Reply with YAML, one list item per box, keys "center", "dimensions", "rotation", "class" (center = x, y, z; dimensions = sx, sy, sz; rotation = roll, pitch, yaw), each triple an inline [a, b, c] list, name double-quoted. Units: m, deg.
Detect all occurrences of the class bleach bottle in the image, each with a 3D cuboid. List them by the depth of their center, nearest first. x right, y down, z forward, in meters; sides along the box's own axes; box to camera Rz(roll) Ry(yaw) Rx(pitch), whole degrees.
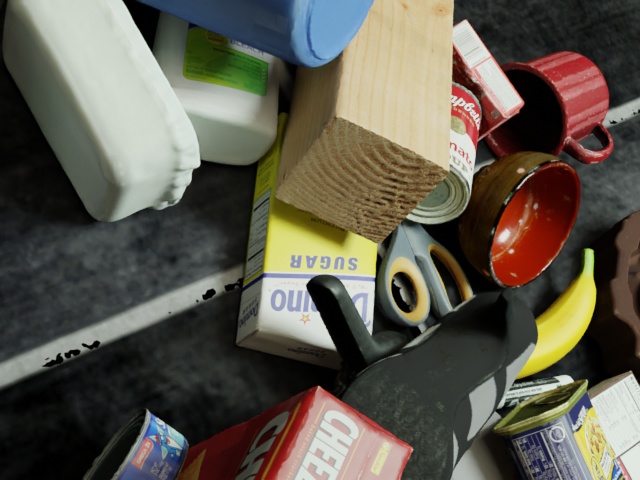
- center: [-0.081, -0.184, 0.821]
  dimensions: [0.102, 0.068, 0.251]
  rotation: [12, 61, -23]
  class: "bleach bottle"

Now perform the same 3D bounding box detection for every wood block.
- center: [0.036, -0.113, 0.783]
  dimensions: [0.090, 0.091, 0.206]
  rotation: [24, 45, -18]
  class: "wood block"

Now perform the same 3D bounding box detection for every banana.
- center: [0.161, 0.075, 0.854]
  dimensions: [0.197, 0.037, 0.069]
  rotation: [-26, 87, -32]
  class: "banana"

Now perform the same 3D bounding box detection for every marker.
- center: [0.152, 0.122, 0.836]
  dimensions: [0.120, 0.020, 0.020]
  rotation: [-3, 70, -35]
  class: "marker"

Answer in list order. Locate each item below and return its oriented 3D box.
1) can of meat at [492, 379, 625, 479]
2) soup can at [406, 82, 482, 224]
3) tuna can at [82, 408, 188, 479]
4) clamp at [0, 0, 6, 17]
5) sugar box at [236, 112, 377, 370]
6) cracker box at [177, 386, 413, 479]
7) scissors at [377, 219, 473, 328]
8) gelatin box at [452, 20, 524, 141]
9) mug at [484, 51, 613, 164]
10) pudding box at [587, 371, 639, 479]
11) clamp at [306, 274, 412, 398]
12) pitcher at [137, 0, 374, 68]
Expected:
- center: [0.174, 0.154, 0.760]
  dimensions: [0.102, 0.058, 0.084]
  rotation: [-13, 78, -65]
  class: "can of meat"
- center: [0.090, -0.070, 0.848]
  dimensions: [0.068, 0.069, 0.102]
  rotation: [30, 44, -15]
  class: "soup can"
- center: [-0.116, 0.145, 0.638]
  dimensions: [0.033, 0.086, 0.086]
  rotation: [38, 55, -12]
  class: "tuna can"
- center: [-0.250, -0.206, 0.749]
  dimensions: [0.164, 0.036, 0.210]
  rotation: [13, 66, -31]
  class: "clamp"
- center: [-0.005, 0.001, 0.790]
  dimensions: [0.093, 0.048, 0.176]
  rotation: [16, 61, -24]
  class: "sugar box"
- center: [-0.059, 0.182, 0.574]
  dimensions: [0.072, 0.214, 0.164]
  rotation: [35, 56, -12]
  class: "cracker box"
- center: [0.054, -0.014, 0.846]
  dimensions: [0.096, 0.016, 0.202]
  rotation: [-28, 84, -41]
  class: "scissors"
- center: [0.121, -0.129, 0.901]
  dimensions: [0.030, 0.073, 0.089]
  rotation: [-33, 88, -27]
  class: "gelatin box"
- center: [0.205, -0.110, 0.927]
  dimensions: [0.081, 0.093, 0.117]
  rotation: [-25, 59, -40]
  class: "mug"
- center: [0.227, 0.167, 0.851]
  dimensions: [0.113, 0.039, 0.090]
  rotation: [-21, 79, -36]
  class: "pudding box"
- center: [0.029, 0.087, 0.724]
  dimensions: [0.171, 0.039, 0.120]
  rotation: [8, 100, -53]
  class: "clamp"
- center: [-0.087, -0.209, 0.704]
  dimensions: [0.243, 0.145, 0.149]
  rotation: [28, 50, 20]
  class: "pitcher"
